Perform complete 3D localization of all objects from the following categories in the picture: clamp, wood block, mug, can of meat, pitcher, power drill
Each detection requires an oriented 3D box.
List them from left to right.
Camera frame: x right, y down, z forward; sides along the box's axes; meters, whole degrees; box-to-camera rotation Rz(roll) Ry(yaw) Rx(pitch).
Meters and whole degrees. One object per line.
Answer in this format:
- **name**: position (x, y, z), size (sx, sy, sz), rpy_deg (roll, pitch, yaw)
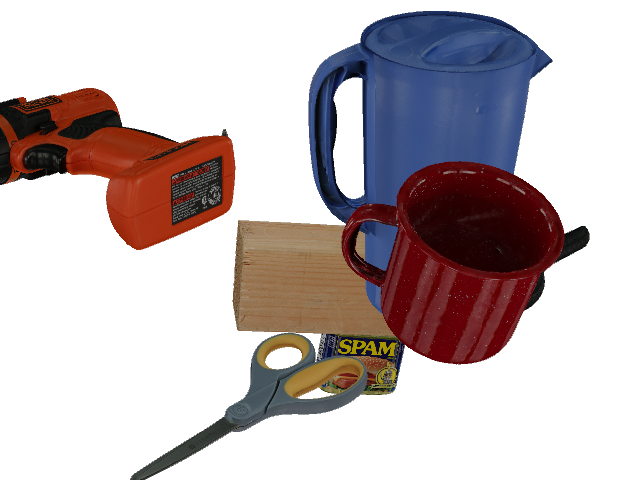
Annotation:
- **power drill**: position (-0.166, -0.051, 0.719), size (0.188, 0.057, 0.184), rpy_deg (21, 32, 32)
- **wood block**: position (0.019, 0.038, 1.064), size (0.206, 0.091, 0.090), rpy_deg (3, 16, -9)
- **can of meat**: position (0.047, 0.132, 1.249), size (0.102, 0.084, 0.057), rpy_deg (4, 24, -13)
- **pitcher**: position (0.084, -0.052, 0.858), size (0.149, 0.243, 0.144), rpy_deg (19, 34, 27)
- **mug**: position (0.068, 0.013, 0.603), size (0.117, 0.082, 0.093), rpy_deg (13, 43, 1)
- **clamp**: position (0.196, 0.017, 1.126), size (0.120, 0.039, 0.171), rpy_deg (24, 48, 27)

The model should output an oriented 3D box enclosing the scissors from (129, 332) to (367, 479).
- **scissors**: position (-0.060, 0.113, 0.767), size (0.201, 0.016, 0.096), rpy_deg (-15, 35, -27)
